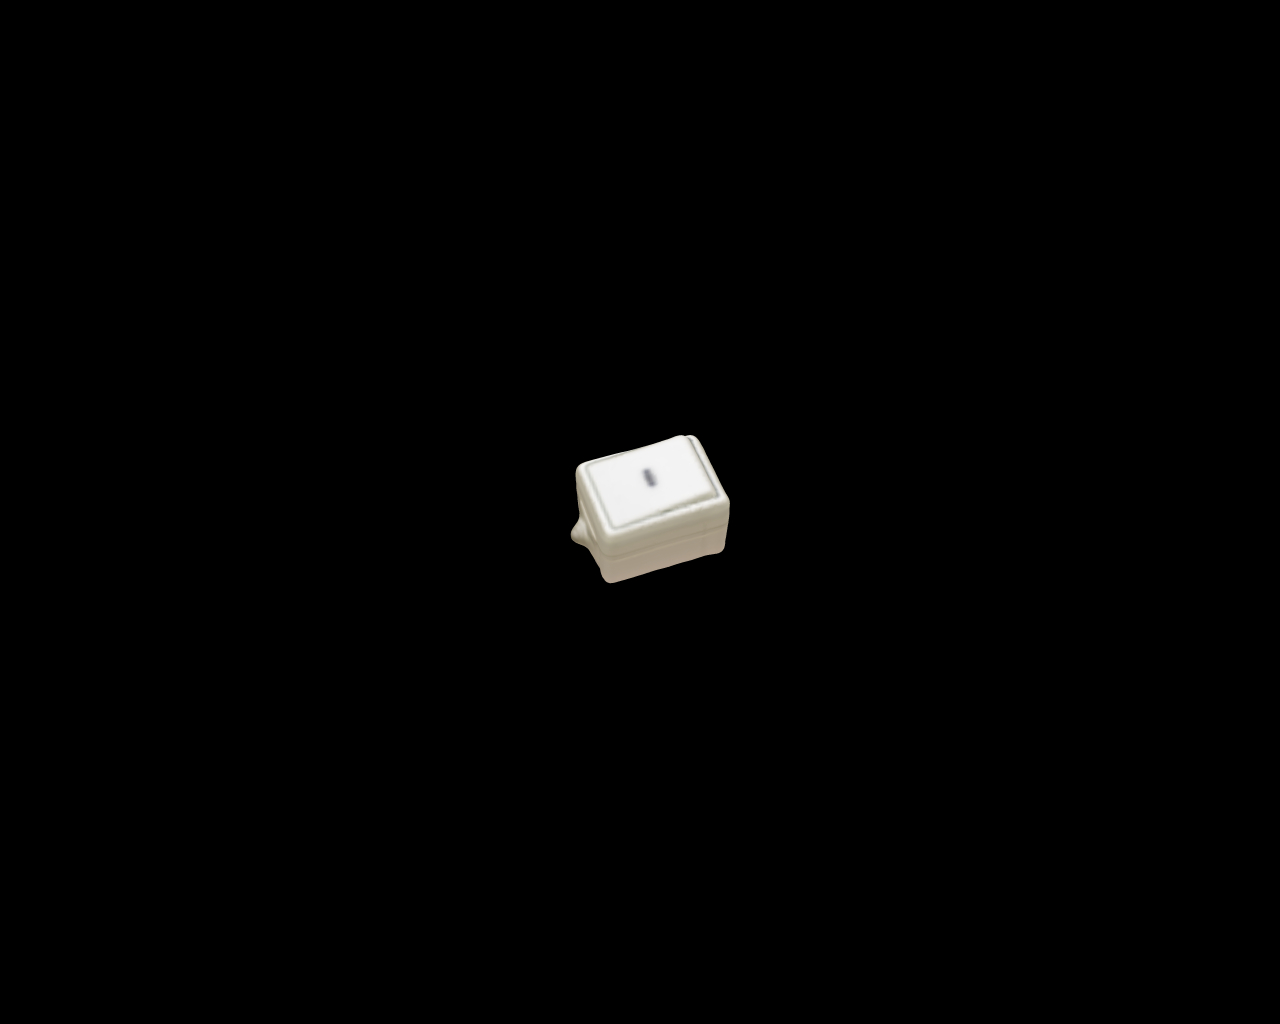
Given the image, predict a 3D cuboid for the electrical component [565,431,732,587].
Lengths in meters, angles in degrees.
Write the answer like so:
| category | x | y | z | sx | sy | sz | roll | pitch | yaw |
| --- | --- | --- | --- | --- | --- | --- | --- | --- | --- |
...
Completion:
| category | x | y | z | sx | sy | sz | roll | pitch | yaw |
| --- | --- | --- | --- | --- | --- | --- | --- | --- | --- |
| electrical component | 0.001 | -0.003 | 0.650 | 0.096 | 0.062 | 0.061 | -15 | -35 | -11 |
